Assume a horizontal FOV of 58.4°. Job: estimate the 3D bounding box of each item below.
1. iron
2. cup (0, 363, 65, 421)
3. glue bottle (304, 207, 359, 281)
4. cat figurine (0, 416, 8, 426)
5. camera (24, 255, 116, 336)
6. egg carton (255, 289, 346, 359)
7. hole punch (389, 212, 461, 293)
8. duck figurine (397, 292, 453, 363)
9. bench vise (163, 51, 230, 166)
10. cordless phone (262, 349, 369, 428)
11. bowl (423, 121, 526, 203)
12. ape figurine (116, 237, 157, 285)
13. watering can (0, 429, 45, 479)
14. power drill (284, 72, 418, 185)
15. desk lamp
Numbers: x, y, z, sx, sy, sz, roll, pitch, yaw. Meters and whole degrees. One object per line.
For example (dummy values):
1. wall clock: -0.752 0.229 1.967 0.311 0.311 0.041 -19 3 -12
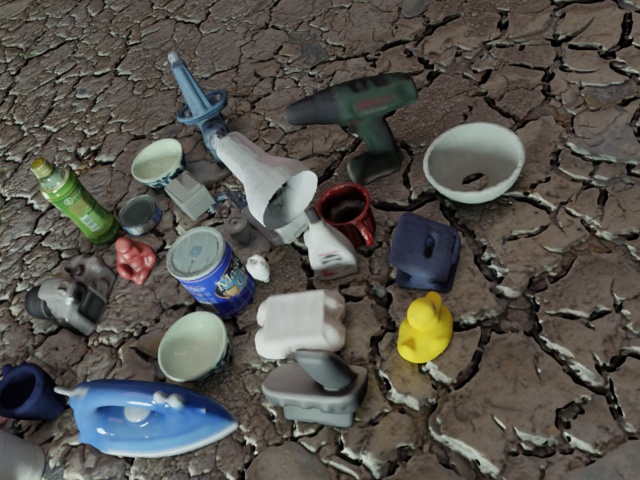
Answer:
1. iron: -0.263 0.251 0.862 0.257 0.142 0.118 -5 54 17
2. cup: -0.486 0.260 0.968 0.117 0.095 0.092 31 70 35
3. glue bottle: 0.008 0.003 0.924 0.078 0.173 0.037 -18 51 7
4. cat figurine: -0.593 0.302 0.962 0.067 0.118 0.127 -19 51 7
5. camera: -0.484 0.098 1.083 0.136 0.101 0.143 -2 55 19
6. egg carton: -0.030 0.136 0.908 0.150 0.070 0.107 -9 53 14
7. hole punch: 0.169 0.017 0.908 0.100 0.091 0.109 5 57 24
8. duck figurine: 0.150 0.123 0.840 0.077 0.086 0.105 25 67 33
9. bench vise: -0.235 -0.280 1.193 0.121 0.220 0.206 -41 52 -12
10. cordless phone: -0.019 0.184 0.793 0.147 0.185 0.094 -3 54 18
11. bowl: 0.266 -0.120 0.984 0.167 0.075 0.167 -10 52 13
12. ape figurine: -0.358 0.029 1.093 0.078 0.092 0.076 -26 50 1
13. watering can: -0.516 0.332 0.862 0.172 0.194 0.101 19 64 31
14. power drill: 0.071 -0.199 1.028 0.229 0.209 0.075 -24 50 2
15. desk lamp: -0.089 -0.083 0.998 0.118 0.214 0.202 -43 52 -13
